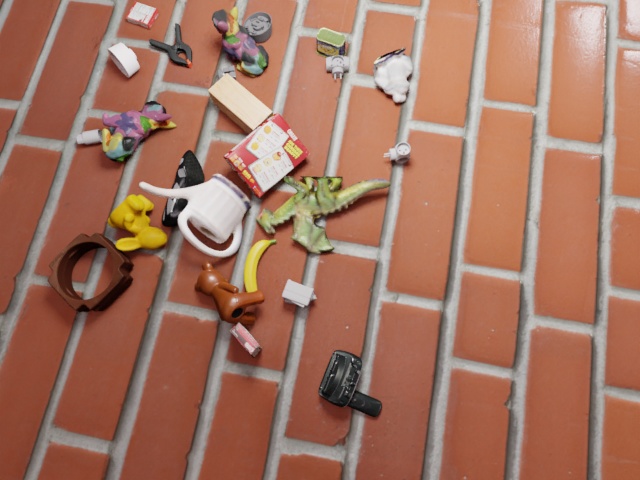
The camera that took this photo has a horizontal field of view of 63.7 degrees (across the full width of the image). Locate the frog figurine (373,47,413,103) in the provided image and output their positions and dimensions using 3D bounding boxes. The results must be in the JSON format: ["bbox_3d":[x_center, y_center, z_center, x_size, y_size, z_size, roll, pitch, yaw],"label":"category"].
[{"bbox_3d":[0.249,-0.537,1.698,0.138,0.123,0.157,-31,112,-15],"label":"frog figurine"}]

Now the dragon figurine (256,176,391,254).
[{"bbox_3d":[0.005,-0.079,1.574,0.410,0.122,0.242,3,92,4],"label":"dragon figurine"}]

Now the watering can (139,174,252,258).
[{"bbox_3d":[-0.340,-0.105,1.508,0.343,0.103,0.228,48,60,-27],"label":"watering can"}]
